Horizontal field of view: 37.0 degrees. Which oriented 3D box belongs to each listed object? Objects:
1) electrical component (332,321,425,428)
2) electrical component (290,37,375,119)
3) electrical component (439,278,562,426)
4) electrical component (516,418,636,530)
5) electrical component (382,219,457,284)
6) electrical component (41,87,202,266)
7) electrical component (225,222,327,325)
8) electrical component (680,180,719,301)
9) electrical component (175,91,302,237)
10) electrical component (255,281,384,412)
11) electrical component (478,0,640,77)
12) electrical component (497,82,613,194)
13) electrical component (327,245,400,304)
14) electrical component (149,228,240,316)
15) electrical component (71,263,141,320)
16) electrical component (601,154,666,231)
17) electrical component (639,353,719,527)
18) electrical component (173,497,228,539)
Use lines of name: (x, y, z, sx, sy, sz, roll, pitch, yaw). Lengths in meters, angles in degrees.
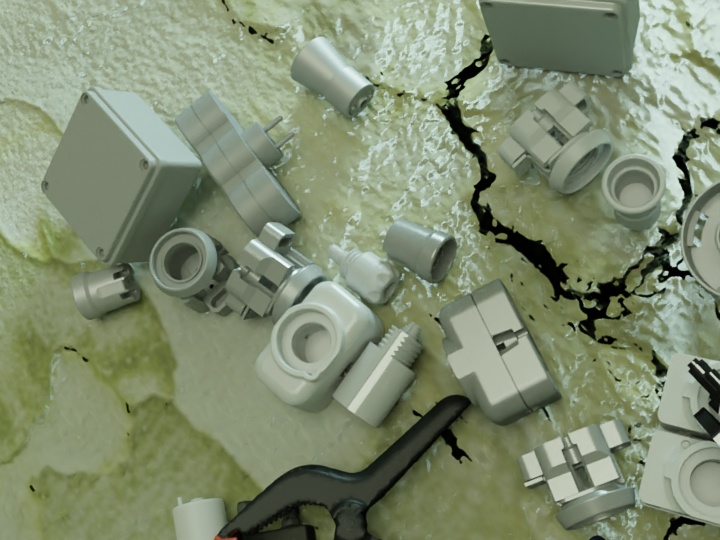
electrical component: (0.020, 0.075, 0.818, 0.043, 0.043, 0.081, 35, 88, 22)
electrical component: (-0.020, -0.157, 0.892, 0.065, 0.044, 0.044, 42, 91, 17)
electrical component: (0.099, 0.063, 0.791, 0.059, 0.054, 0.095, -28, 70, 9)
electrical component: (0.157, 0.146, 0.751, 0.078, 0.058, 0.057, -24, 68, 10)
electrical component: (0.046, -0.016, 0.836, 0.046, 0.040, 0.040, 25, 84, 27)
electrical component: (-0.200, -0.078, 0.894, 0.108, 0.056, 0.108, 46, 118, 26)
electrical component: (-0.064, 0.010, 0.851, 0.057, 0.058, 0.078, 35, 107, 19)
electrical component: (0.280, -0.021, 0.765, 0.099, 0.064, 0.099, -4, 82, 29)
electrical component: (-0.088, -0.097, 0.890, 0.074, 0.052, 0.138, -38, 69, 5)
electrical component: (-0.032, 0.059, 0.829, 0.054, 0.059, 0.095, 39, 90, 22)
electrical component: (0.153, -0.198, 0.813, 0.109, 0.108, 0.056, 10, 77, 19)
electrical component: (0.153, -0.095, 0.814, 0.078, 0.058, 0.057, -43, 66, 3)
electrical component: (0.000, 0.000, 0.848, 0.061, 0.035, 0.035, 34, 88, 24)
electrical component: (-0.136, -0.002, 0.878, 0.058, 0.057, 0.078, -43, 68, 3)
electrical component: (-0.214, 0.017, 0.907, 0.046, 0.040, 0.040, -18, 72, 7)
electrical component: (0.201, -0.053, 0.783, 0.044, 0.065, 0.044, -4, 75, 16)
electrical component: (0.290, 0.129, 0.712, 0.186, 0.060, 0.105, 13, 80, 20)
electrical component: (-0.120, 0.211, 0.827, 0.040, 0.040, 0.078, -17, 72, 12)
